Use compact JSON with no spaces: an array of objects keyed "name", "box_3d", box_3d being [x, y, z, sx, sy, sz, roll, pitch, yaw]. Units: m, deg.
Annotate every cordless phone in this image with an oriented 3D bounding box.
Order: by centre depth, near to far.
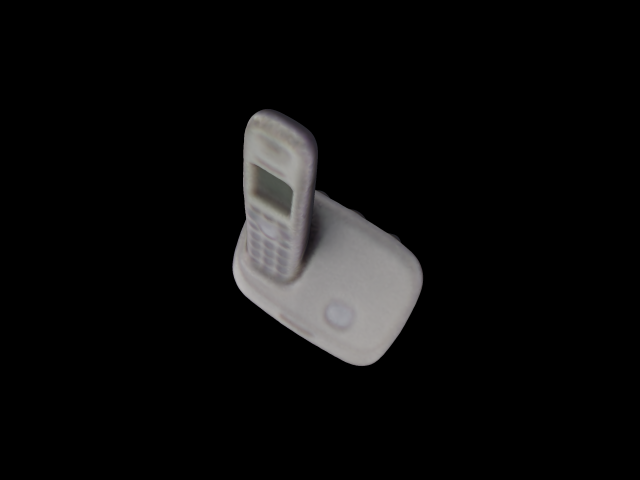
[{"name":"cordless phone","box_3d":[0.004,0.001,0.400,0.147,0.185,0.094,29,66,14]}]
